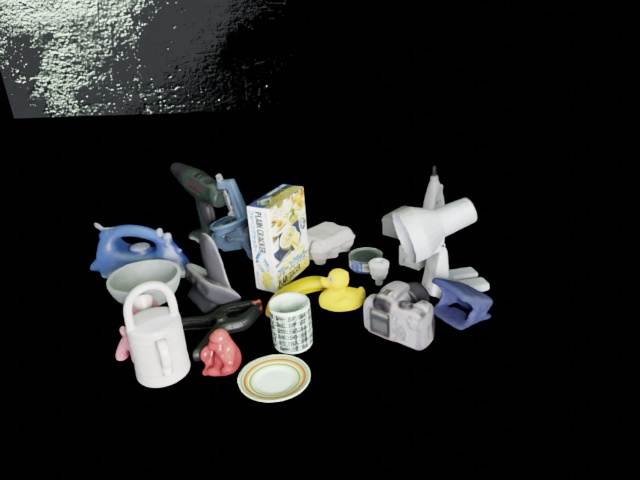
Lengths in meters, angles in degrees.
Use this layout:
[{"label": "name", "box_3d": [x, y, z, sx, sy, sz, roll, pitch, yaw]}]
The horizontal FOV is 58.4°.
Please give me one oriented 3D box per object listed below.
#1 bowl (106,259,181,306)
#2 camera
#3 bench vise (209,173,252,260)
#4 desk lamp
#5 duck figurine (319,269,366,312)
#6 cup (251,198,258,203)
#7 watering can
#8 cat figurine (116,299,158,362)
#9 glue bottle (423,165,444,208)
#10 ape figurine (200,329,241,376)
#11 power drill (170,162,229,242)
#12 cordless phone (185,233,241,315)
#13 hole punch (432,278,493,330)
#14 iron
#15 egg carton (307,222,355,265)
[{"label": "bowl", "box_3d": [-0.398, 0.112, 1.316, 0.167, 0.075, 0.167, -3, 25, 2]}, {"label": "camera", "box_3d": [0.177, 0.134, 1.160, 0.142, 0.101, 0.137, 17, 32, 37]}, {"label": "bench vise", "box_3d": [-0.199, -0.066, 1.501, 0.207, 0.220, 0.121, 2, 25, 12]}, {"label": "desk lamp", "box_3d": [0.266, 0.016, 1.269, 0.203, 0.214, 0.117, -9, 25, -11]}, {"label": "duck figurine", "box_3d": [0.047, 0.104, 1.259, 0.104, 0.086, 0.077, 1, 25, 9]}, {"label": "cup", "box_3d": [-0.149, -0.073, 1.659, 0.091, 0.095, 0.118, -1, 25, 5]}, {"label": "watering can", "box_3d": [-0.309, 0.161, 1.055, 0.172, 0.194, 0.101, 17, 32, 37]}, {"label": "cat figurine", "box_3d": [-0.363, 0.164, 1.146, 0.067, 0.118, 0.128, 3, 26, 14]}, {"label": "glue bottle", "box_3d": [0.322, -0.127, 1.618, 0.037, 0.173, 0.078, 18, 33, 39]}, {"label": "ape figurine", "box_3d": [-0.184, 0.206, 1.063, 0.076, 0.092, 0.077, -19, 29, -30]}, {"label": "power drill", "box_3d": [-0.337, -0.101, 1.608, 0.228, 0.209, 0.076, 19, 33, 40]}, {"label": "cordless phone", "box_3d": [-0.250, 0.057, 1.282, 0.094, 0.185, 0.147, -21, 30, -33]}, {"label": "hole punch", "box_3d": [0.293, 0.118, 1.189, 0.101, 0.091, 0.108, -17, 28, -27]}, {"label": "iron", "box_3d": [-0.444, 0.021, 1.438, 0.258, 0.141, 0.118, 0, 25, 7]}, {"label": "egg carton", "box_3d": [0.014, 0.005, 1.497, 0.107, 0.069, 0.151, 18, 33, 39]}]
